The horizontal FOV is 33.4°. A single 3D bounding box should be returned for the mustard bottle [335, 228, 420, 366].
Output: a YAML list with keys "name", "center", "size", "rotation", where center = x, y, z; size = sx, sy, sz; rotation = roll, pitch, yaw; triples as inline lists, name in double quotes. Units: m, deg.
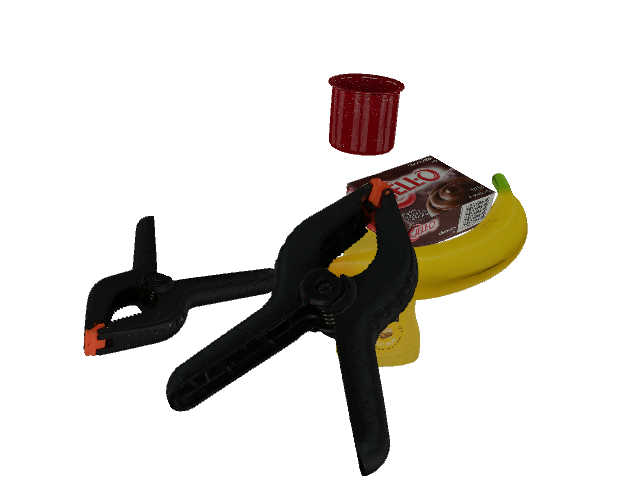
- name: "mustard bottle"
  center: [0.070, 0.047, 1.221]
  size: [0.096, 0.192, 0.058]
  rotation: [0, 14, -11]

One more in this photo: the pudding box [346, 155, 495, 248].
- name: "pudding box"
  center: [0.093, -0.036, 1.009]
  size: [0.113, 0.039, 0.090]
  rotation: [-18, 39, -35]

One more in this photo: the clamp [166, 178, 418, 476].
- name: "clamp"
  center: [0.011, 0.042, 0.565]
  size: [0.120, 0.171, 0.039]
  rotation: [26, -26, 19]

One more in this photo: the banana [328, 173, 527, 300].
- name: "banana"
  center: [0.092, 0.008, 0.774]
  size: [0.197, 0.037, 0.070]
  rotation: [-25, 48, -38]

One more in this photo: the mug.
- name: "mug"
  center: [0.059, -0.157, 1.316]
  size: [0.093, 0.081, 0.117]
  rotation: [17, 26, 28]

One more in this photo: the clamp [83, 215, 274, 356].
- name: "clamp"
  center: [-0.163, 0.044, 1.025]
  size: [0.165, 0.036, 0.209]
  rotation: [26, 36, 25]
